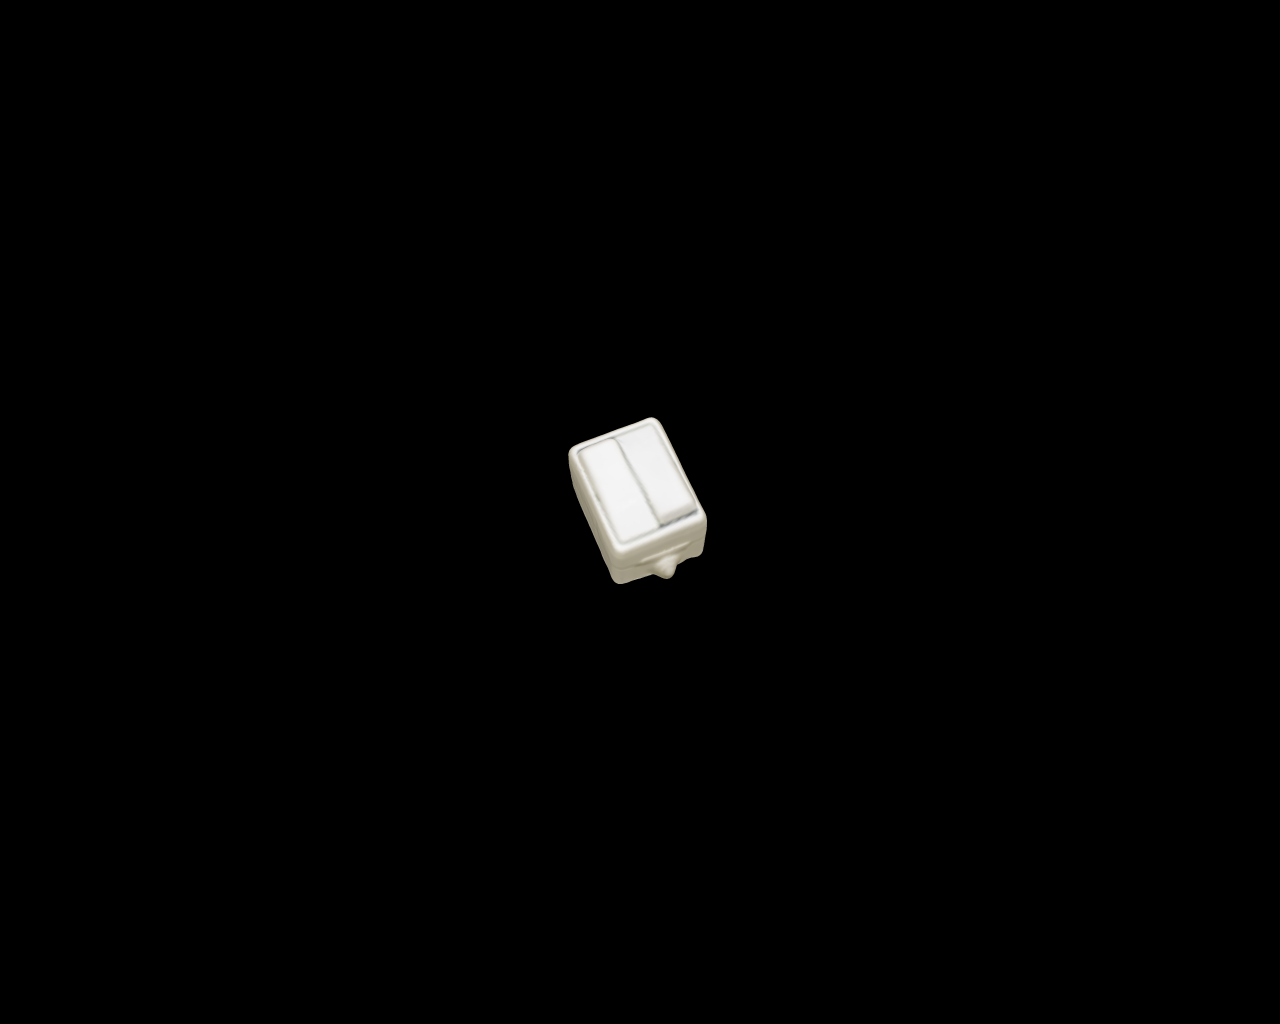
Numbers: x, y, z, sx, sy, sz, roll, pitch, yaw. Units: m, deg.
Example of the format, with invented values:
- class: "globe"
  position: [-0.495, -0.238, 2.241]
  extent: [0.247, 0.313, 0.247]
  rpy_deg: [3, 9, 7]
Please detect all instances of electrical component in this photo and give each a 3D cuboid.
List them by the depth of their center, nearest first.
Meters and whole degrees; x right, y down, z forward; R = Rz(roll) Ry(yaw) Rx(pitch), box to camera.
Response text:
- class: "electrical component"
  position: [0.001, -0.003, 0.650]
  extent: [0.062, 0.096, 0.061]
  rpy_deg: [-20, -24, -9]
